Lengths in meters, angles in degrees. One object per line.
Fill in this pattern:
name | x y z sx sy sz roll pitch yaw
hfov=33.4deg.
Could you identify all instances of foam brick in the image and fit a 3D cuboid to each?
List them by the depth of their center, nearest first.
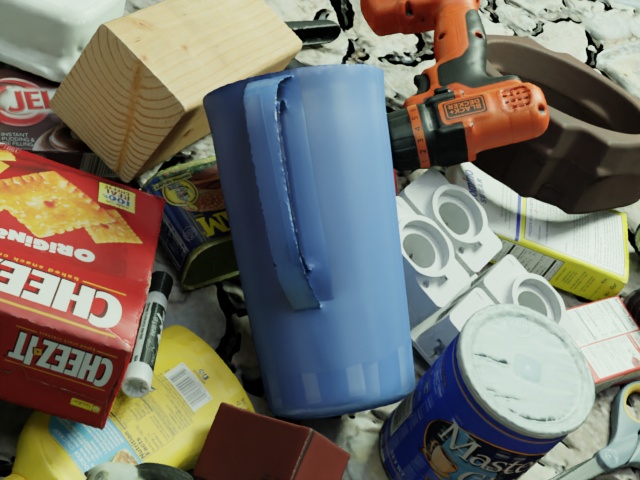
foam brick | -0.032 0.145 0.688 0.078 0.051 0.053 10 69 37

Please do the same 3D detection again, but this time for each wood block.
wood block | -0.110 -0.137 0.871 0.090 0.091 0.205 45 33 0

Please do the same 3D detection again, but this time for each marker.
marker | -0.117 0.061 0.729 0.020 0.020 0.121 18 33 -11

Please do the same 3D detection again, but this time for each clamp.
clamp | -0.054 -0.193 1.018 0.171 0.039 0.120 22 39 -7

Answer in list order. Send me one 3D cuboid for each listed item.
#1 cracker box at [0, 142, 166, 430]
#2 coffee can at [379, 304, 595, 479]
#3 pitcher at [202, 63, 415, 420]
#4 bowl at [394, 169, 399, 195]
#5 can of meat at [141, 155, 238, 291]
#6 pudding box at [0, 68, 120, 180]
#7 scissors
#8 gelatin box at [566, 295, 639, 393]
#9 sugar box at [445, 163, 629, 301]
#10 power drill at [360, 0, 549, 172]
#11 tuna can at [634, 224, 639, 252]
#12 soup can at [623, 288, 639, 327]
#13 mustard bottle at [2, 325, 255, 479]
cracker box | -0.197 0.016 0.711 0.164 0.072 0.213 19 24 -11
coffee can | 0.116 0.126 0.769 0.102 0.140 0.103 13 49 -16
pitcher | -0.005 0.001 0.760 0.149 0.145 0.243 -7 87 -33
bowl | 0.006 -0.065 0.931 0.162 0.055 0.162 13 49 -15
can of meat | -0.084 -0.018 0.850 0.101 0.058 0.084 -18 61 -35
pudding box | -0.208 -0.093 0.863 0.113 0.039 0.090 2 52 -25
scissors | 0.233 0.163 0.879 0.201 0.016 0.096 0 52 -25
gelatin box | 0.243 0.093 0.931 0.089 0.030 0.073 -11 58 -32
sugar box | 0.196 -0.011 0.983 0.176 0.048 0.093 19 46 -5
power drill | 0.085 -0.143 0.910 0.184 0.057 0.187 -12 58 4
tuna can | 0.346 -0.004 1.019 0.086 0.086 0.034 4 51 -23
soup can | 0.332 0.067 0.968 0.102 0.069 0.068 -11 59 -33
mustard bottle | -0.138 0.136 0.698 0.191 0.058 0.096 -31 75 -40
